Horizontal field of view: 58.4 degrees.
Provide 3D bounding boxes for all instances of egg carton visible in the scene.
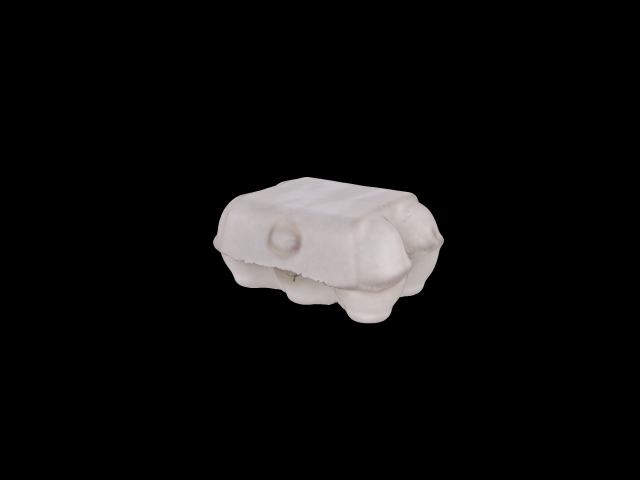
[{"bbox_3d":[0.004,0.001,0.400,0.149,0.069,0.107,12,23,31],"label":"egg carton"}]
